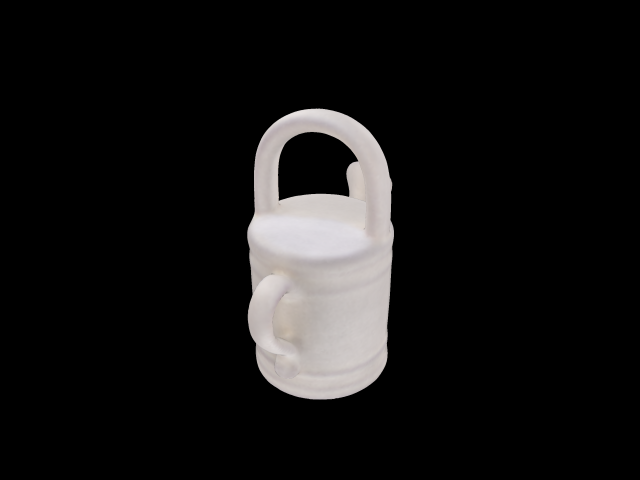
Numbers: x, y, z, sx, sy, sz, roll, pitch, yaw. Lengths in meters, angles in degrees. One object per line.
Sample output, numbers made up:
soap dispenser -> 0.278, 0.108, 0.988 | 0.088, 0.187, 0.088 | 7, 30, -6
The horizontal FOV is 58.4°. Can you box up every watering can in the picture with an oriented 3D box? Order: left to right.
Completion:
watering can -> 0.002, 0.001, 0.401 | 0.101, 0.194, 0.173 | 2, 30, 4
